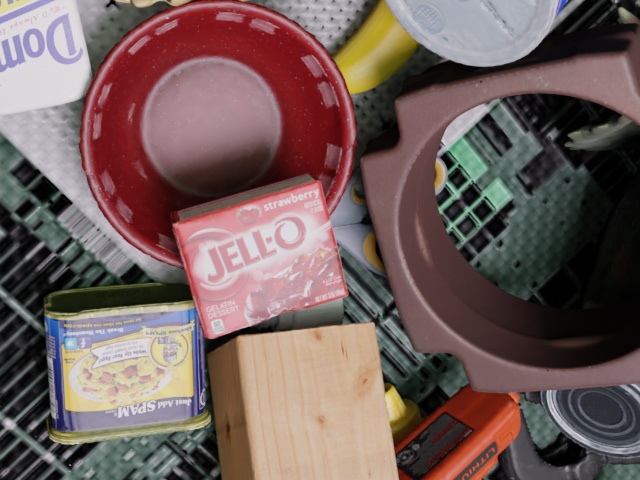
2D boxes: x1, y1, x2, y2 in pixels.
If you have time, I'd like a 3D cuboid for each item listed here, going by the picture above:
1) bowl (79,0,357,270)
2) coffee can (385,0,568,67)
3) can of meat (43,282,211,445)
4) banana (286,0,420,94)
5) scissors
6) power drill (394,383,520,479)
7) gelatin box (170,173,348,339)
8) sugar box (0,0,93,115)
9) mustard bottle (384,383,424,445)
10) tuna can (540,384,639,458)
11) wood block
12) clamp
[{"bbox_3d":[-0.062,-0.064,0.642,0.162,0.055,0.162,-3,105,-11],"label":"bowl"},{"bbox_3d":[0.107,-0.177,0.590,0.102,0.103,0.140,54,52,-22],"label":"coffee can"},{"bbox_3d":[-0.122,0.075,0.668,0.102,0.057,0.084,-4,105,-16],"label":"can of meat"},{"bbox_3d":[0.049,-0.168,0.657,0.069,0.037,0.198,21,99,-22],"label":"banana"},{"bbox_3d":[-0.005,0.001,0.701,0.201,0.016,0.096,-22,106,-9],"label":"scissors"},{"bbox_3d":[0.130,0.189,0.719,0.184,0.057,0.187,-38,115,-18],"label":"power drill"},{"bbox_3d":[-0.035,0.009,0.619,0.089,0.030,0.073,-17,107,-8],"label":"gelatin box"},{"bbox_3d":[-0.187,-0.158,0.588,0.093,0.048,0.176,-14,108,-12],"label":"sugar box"},{"bbox_3d":[0.070,0.186,0.755,0.096,0.058,0.191,-23,111,-10],"label":"mustard bottle"},{"bbox_3d":[0.190,0.103,0.703,0.033,0.086,0.086,-49,118,-39],"label":"tuna can"},{"bbox_3d":[-0.007,0.162,0.658,0.090,0.091,0.206,-4,78,-20],"label":"wood block"},{"bbox_3d":[0.202,0.159,0.797,0.164,0.036,0.210,-43,112,-8],"label":"clamp"}]
